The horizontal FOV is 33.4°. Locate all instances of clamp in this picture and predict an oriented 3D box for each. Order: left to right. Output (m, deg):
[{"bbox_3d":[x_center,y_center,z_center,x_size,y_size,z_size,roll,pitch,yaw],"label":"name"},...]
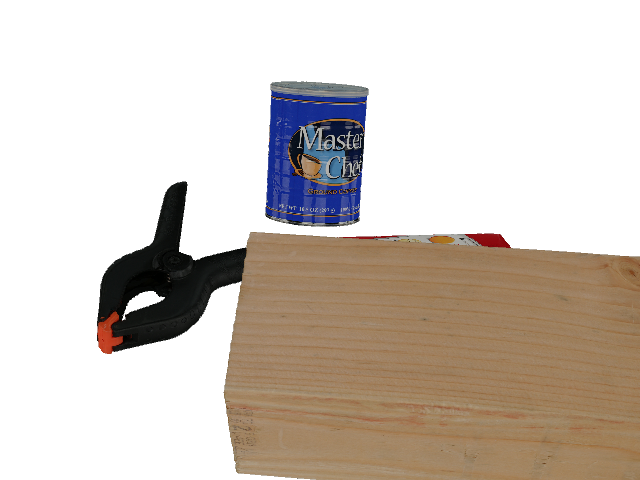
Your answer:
[{"bbox_3d":[-0.115,0.018,0.809,0.120,0.039,0.171,31,46,29],"label":"clamp"}]

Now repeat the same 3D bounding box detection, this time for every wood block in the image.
[{"bbox_3d":[0.064,0.062,0.512,0.206,0.091,0.090,4,-37,4],"label":"wood block"}]

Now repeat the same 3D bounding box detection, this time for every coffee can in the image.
[{"bbox_3d":[-0.005,-0.093,1.127,0.103,0.140,0.103,3,12,-1],"label":"coffee can"}]

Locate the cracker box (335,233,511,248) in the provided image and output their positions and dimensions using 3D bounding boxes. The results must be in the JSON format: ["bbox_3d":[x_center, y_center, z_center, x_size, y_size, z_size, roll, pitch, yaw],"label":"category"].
[{"bbox_3d":[0.071,0.053,0.929,0.213,0.072,0.164,-1,20,-4],"label":"cracker box"}]
